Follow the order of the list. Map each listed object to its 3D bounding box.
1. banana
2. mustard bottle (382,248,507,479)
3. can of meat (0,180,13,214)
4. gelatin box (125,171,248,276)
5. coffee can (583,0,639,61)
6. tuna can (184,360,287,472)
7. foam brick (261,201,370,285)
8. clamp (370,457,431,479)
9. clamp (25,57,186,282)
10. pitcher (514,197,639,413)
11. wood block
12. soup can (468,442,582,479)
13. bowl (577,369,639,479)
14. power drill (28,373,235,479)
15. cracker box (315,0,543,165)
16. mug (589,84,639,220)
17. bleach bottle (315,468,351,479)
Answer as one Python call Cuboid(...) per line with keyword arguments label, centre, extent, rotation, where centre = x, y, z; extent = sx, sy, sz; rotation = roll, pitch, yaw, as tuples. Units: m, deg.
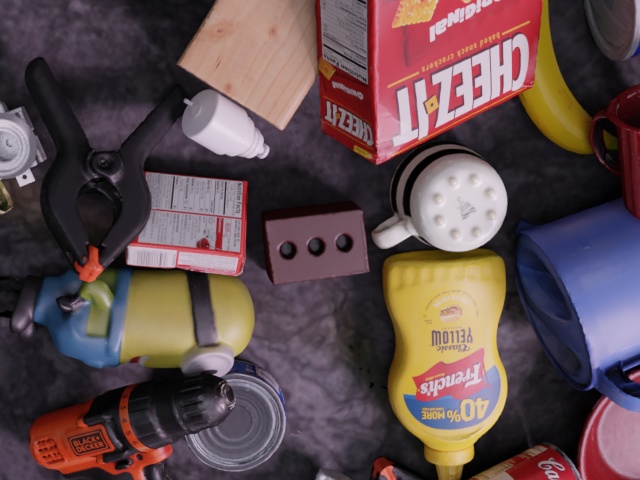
Cuboid(label="banana", centre=(0.180, -0.145, 0.840), extent=(0.069, 0.037, 0.198), rotation=(-26, 100, -6))
Cuboid(label="mustard bottle", centre=(0.103, 0.105, 0.866), extent=(0.096, 0.058, 0.192), rotation=(-4, 101, -6))
Cuboid(label="can of meat", centre=(-0.295, -0.044, 0.797), extent=(0.084, 0.057, 0.102), rotation=(-31, 101, 2))
Cuboid(label="gelatin box", centre=(-0.101, -0.013, 0.817), extent=(0.089, 0.073, 0.030), rotation=(6, 143, -8))
Cuboid(label="coffee can", centre=(0.283, -0.199, 0.807), extent=(0.140, 0.103, 0.103), rotation=(-12, 101, -4))
Cuboid(label="tuna can", centre=(-0.070, 0.143, 0.867), extent=(0.086, 0.034, 0.086), rotation=(-1, 100, -6))
Cuboid(label="foam brick", centre=(-0.006, 0.001, 0.839), extent=(0.078, 0.051, 0.053), rotation=(-8, 101, -5))
Cuboid(label="clamp", centre=(0.088, 0.284, 0.905), extent=(0.164, 0.036, 0.210), rotation=(-34, 101, -8))
Cuboid(label="clamp", centre=(-0.170, -0.057, 0.776), extent=(0.120, 0.039, 0.171), rotation=(14, 62, -10))
Cuboid(label="pitcher", centre=(0.286, 0.022, 0.831), extent=(0.242, 0.145, 0.149), rotation=(-21, 99, -5))
Cuboid(label="wood block", centre=(-0.012, -0.193, 0.783), extent=(0.090, 0.091, 0.206), rotation=(31, 95, -11))
Cuboid(label="soup can", centre=(0.157, 0.216, 0.872), extent=(0.102, 0.069, 0.068), rotation=(-20, 102, -21))
Cuboid(label="bowl", centre=(0.286, 0.171, 0.899), extent=(0.162, 0.055, 0.162), rotation=(-1, 100, -6))
Cuboid(label="power drill", centre=(-0.119, 0.198, 0.832), extent=(0.185, 0.057, 0.187), rotation=(-17, 103, 27))
Cuboid(label="cracker box", centre=(0.080, -0.179, 0.730), extent=(0.164, 0.072, 0.214), rotation=(-27, 135, -27))
Cuboid(label="mug", centre=(0.249, -0.065, 0.778), extent=(0.093, 0.117, 0.081), rotation=(-37, 127, -35))
Cuboid(label="bleach bottle", centre=(-0.039, 0.307, 0.887), extent=(0.102, 0.068, 0.251), rotation=(20, 95, -10))
